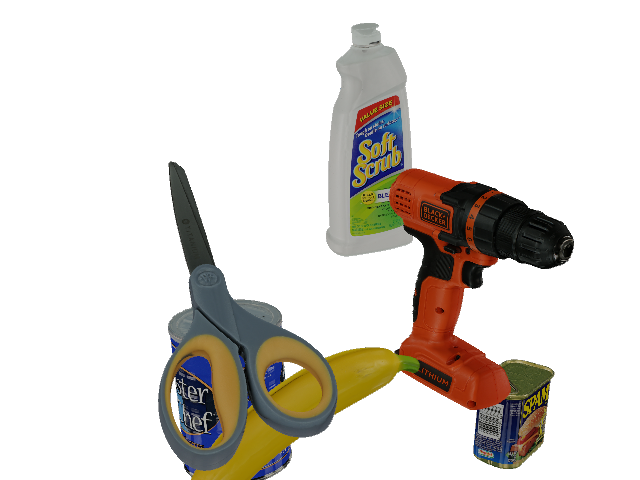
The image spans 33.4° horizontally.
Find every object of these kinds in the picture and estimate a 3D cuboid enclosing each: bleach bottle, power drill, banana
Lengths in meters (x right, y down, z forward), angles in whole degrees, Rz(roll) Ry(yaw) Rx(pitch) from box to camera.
[{"bbox_3d":[0.049,-0.112,1.181,0.102,0.251,0.068,-10,25,-12],"label":"bleach bottle"},{"bbox_3d":[0.129,0.044,0.901,0.057,0.188,0.185,-13,26,-36],"label":"power drill"},{"bbox_3d":[-0.019,0.127,0.731,0.198,0.069,0.037,-32,42,-2],"label":"banana"}]

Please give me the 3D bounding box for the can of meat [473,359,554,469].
[{"bbox_3d":[0.202,0.182,1.122,0.058,0.084,0.101,12,17,31],"label":"can of meat"}]

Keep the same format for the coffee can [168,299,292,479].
[{"bbox_3d":[-0.081,0.137,0.978,0.103,0.140,0.103,-4,17,1],"label":"coffee can"}]

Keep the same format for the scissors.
[{"bbox_3d":[-0.040,0.031,0.560,0.096,0.201,0.016,4,-43,-5],"label":"scissors"}]
